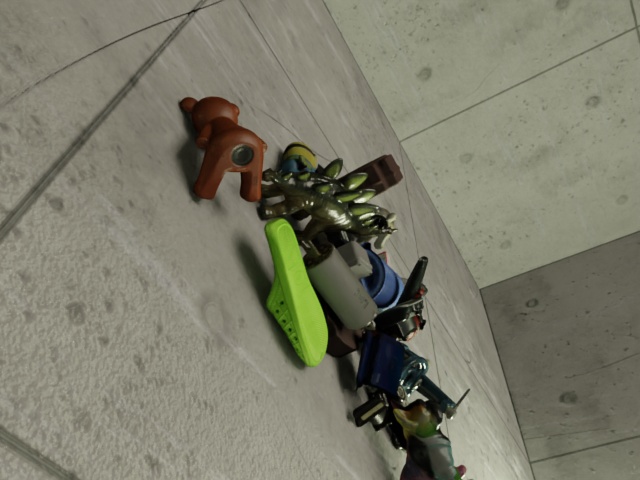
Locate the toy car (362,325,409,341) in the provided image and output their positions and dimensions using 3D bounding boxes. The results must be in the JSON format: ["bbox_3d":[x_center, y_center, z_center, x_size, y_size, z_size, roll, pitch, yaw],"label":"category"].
[{"bbox_3d":[0.156,0.232,1.300,0.202,0.089,0.053,-6,111,-67],"label":"toy car"}]

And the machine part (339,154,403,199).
[{"bbox_3d":[0.121,-0.159,1.494,0.087,0.201,0.201,62,20,-5],"label":"machine part"}]

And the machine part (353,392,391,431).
[{"bbox_3d":[0.111,0.349,1.089,0.039,0.084,0.138,46,-4,35],"label":"machine part"}]

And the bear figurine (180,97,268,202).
[{"bbox_3d":[-0.172,-0.163,0.914,0.120,0.131,0.196,0,29,-33],"label":"bear figurine"}]

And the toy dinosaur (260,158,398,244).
[{"bbox_3d":[0.022,-0.067,1.141,0.471,0.199,0.105,27,46,-58],"label":"toy dinosaur"}]

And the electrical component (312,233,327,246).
[{"bbox_3d":[-0.003,-0.004,1.263,0.094,0.021,0.063,54,23,-29],"label":"electrical component"}]

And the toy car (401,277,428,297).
[{"bbox_3d":[0.251,0.170,1.629,0.103,0.109,0.161,43,32,4],"label":"toy car"}]

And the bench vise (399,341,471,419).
[{"bbox_3d":[0.234,0.336,1.270,0.241,0.129,0.223,35,4,41],"label":"bench vise"}]

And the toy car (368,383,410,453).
[{"bbox_3d":[0.174,0.388,1.192,0.201,0.073,0.056,63,23,-11],"label":"toy car"}]

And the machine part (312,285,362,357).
[{"bbox_3d":[0.028,0.153,1.113,0.179,0.056,0.179,50,26,-36],"label":"machine part"}]

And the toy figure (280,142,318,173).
[{"bbox_3d":[-0.052,-0.168,1.240,0.089,0.082,0.180,60,22,-21],"label":"toy figure"}]

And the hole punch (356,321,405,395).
[{"bbox_3d":[0.124,0.254,1.107,0.115,0.092,0.142,69,36,-66],"label":"hole punch"}]

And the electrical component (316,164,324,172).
[{"bbox_3d":[0.003,-0.134,1.355,0.114,0.058,0.134,37,29,-50],"label":"electrical component"}]

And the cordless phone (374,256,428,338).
[{"bbox_3d":[0.209,0.128,1.280,0.089,0.184,0.146,26,13,25],"label":"cordless phone"}]

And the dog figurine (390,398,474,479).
[{"bbox_3d":[0.199,0.435,1.100,0.219,0.191,0.108,51,5,4],"label":"dog figurine"}]

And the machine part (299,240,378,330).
[{"bbox_3d":[0.038,0.090,1.025,0.243,0.079,0.079,54,23,-23],"label":"machine part"}]

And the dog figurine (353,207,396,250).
[{"bbox_3d":[0.156,-0.051,1.522,0.190,0.172,0.121,-36,113,-63],"label":"dog figurine"}]

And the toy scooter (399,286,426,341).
[{"bbox_3d":[0.243,0.194,1.505,0.183,0.135,0.075,63,18,-12],"label":"toy scooter"}]

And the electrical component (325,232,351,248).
[{"bbox_3d":[0.045,0.001,1.341,0.074,0.048,0.119,19,50,-63],"label":"electrical component"}]
